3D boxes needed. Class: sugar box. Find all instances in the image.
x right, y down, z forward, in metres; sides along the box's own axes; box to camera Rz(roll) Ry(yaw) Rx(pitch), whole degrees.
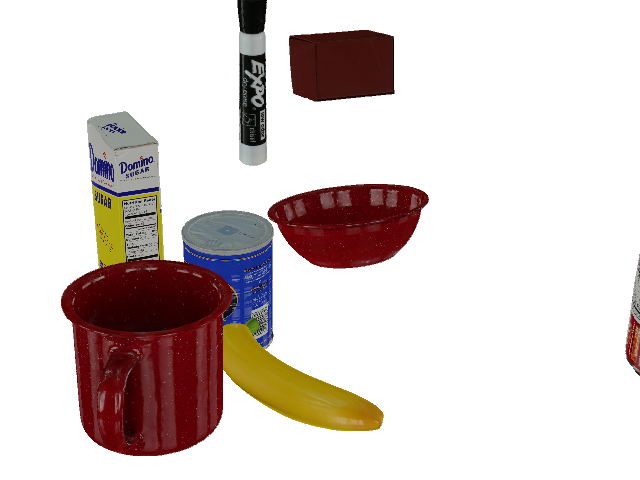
[{"bbox_3d":[-0.174,-0.017,0.956,0.048,0.176,0.093,-13,28,-23],"label":"sugar box"}]

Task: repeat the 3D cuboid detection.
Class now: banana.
[{"bbox_3d":[-0.032,0.106,0.860,0.069,0.037,0.198,-20,31,-28],"label":"banana"}]

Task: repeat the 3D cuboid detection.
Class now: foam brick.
[{"bbox_3d":[0.019,-0.151,0.921,0.078,0.051,0.053,-9,20,-24],"label":"foam brick"}]

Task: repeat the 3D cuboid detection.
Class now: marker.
[{"bbox_3d":[-0.044,-0.105,0.688,0.020,0.121,0.020,1,33,-1],"label":"marker"}]

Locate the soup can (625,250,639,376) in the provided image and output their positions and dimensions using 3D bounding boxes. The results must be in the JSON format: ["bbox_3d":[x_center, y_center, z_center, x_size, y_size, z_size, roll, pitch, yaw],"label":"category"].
[{"bbox_3d":[0.199,0.022,0.555,0.068,0.102,0.068,1,25,-1],"label":"soup can"}]

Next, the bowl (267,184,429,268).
[{"bbox_3d":[0.030,-0.012,1.066,0.162,0.055,0.162,-6,16,2],"label":"bowl"}]

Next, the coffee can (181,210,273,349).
[{"bbox_3d":[-0.105,0.050,1.220,0.103,0.140,0.103,1,26,-1],"label":"coffee can"}]

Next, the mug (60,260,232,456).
[{"bbox_3d":[-0.097,0.071,0.589,0.093,0.081,0.117,4,24,5],"label":"mug"}]
